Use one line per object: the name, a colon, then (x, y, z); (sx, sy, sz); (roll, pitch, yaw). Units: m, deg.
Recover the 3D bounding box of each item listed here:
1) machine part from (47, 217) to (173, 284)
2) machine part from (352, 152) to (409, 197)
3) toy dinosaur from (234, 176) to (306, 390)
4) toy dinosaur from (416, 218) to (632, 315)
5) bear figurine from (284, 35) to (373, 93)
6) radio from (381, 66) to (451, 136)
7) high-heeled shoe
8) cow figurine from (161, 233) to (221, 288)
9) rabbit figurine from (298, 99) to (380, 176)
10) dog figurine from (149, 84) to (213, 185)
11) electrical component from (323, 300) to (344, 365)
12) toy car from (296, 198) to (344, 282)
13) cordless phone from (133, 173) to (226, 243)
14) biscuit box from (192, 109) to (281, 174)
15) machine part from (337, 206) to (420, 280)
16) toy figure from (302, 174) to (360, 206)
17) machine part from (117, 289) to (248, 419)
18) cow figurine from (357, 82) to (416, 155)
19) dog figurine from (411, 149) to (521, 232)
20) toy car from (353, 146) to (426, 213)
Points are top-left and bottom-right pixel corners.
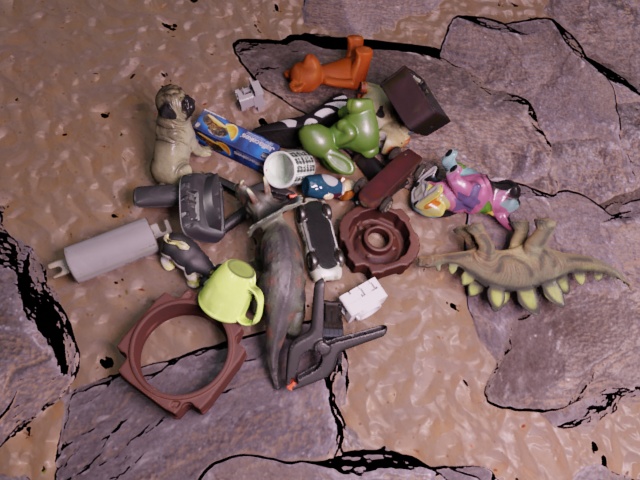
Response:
machine part: (-0.414, 0.020, 1.074); (0.243, 0.079, 0.079); (-23, 70, -18)
machine part: (0.137, -0.160, 1.254); (0.084, 0.039, 0.139); (-43, 78, -15)
toy dinosaur: (-0.080, 0.064, 1.035); (0.131, 0.192, 0.405); (-7, 65, -9)
toy dinosaur: (0.437, 0.054, 1.134); (0.472, 0.105, 0.198); (-3, 92, -3)
bear figurine: (0.015, -0.427, 1.317); (0.196, 0.131, 0.120); (0, 40, -12)
radio: (0.222, -0.312, 1.227); (0.073, 0.229, 0.131); (-33, 85, 21)
high-heeled shoe: (-0.037, -0.296, 1.272); (0.249, 0.086, 0.145); (1, 63, -13)
cow figurine: (-0.242, 0.050, 1.072); (0.167, 0.098, 0.068); (34, 60, 8)
rabbit figurine: (0.037, -0.223, 1.198); (0.170, 0.121, 0.159); (-15, 103, -12)
dog figurine: (-0.316, -0.207, 1.121); (0.121, 0.190, 0.172); (5, 62, 8)
electrical component: (0.019, 0.184, 1.057); (0.048, 0.074, 0.119); (4, 68, -5)
toy car: (-0.002, -0.003, 1.150); (0.073, 0.056, 0.202); (-6, 62, -16)
cordless phone: (-0.288, -0.064, 1.093); (0.184, 0.088, 0.146); (-5, 65, -7)
biscuit box: (-0.190, -0.220, 1.224); (0.203, 0.062, 0.059); (25, 66, 5)
machine part: (0.124, 0.002, 1.165); (0.179, 0.056, 0.179); (3, 63, -5)
toy figure: (0.037, -0.111, 1.188); (0.154, 0.058, 0.064); (3, 74, -28)
machine part: (-0.254, 0.209, 1.002); (0.201, 0.087, 0.201); (34, 65, 7)
cow figurine: (0.156, -0.287, 1.292); (0.127, 0.085, 0.195); (1, 60, -6)
dog figurine: (0.338, -0.085, 1.208); (0.219, 0.191, 0.108); (35, 27, -18)
toy car: (0.156, -0.134, 1.193); (0.089, 0.053, 0.202); (35, 57, 17)
